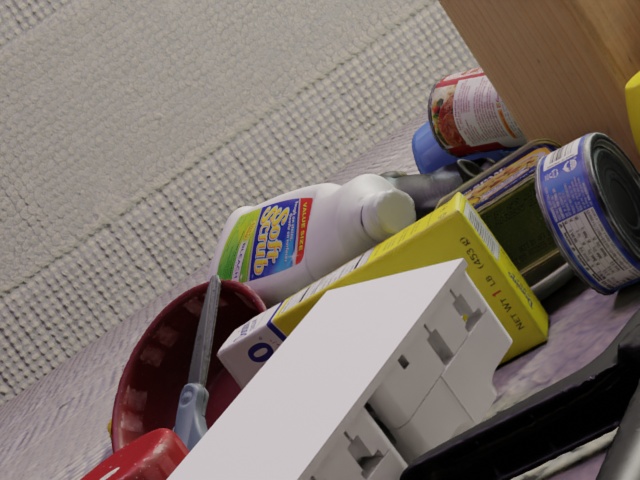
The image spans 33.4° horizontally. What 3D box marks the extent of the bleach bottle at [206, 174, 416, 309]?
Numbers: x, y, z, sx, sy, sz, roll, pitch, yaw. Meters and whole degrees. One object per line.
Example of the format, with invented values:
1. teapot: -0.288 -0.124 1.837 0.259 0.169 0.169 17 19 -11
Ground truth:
1. bleach bottle: -0.005 0.001 0.750 0.251 0.068 0.102 -26 43 62

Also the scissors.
1. scissors: -0.072 0.112 0.691 0.096 0.016 0.201 -4 60 46

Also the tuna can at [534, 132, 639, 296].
1. tuna can: 0.155 -0.015 0.584 0.034 0.086 0.086 -29 8 32

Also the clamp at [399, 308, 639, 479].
1. clamp: 0.135 0.053 0.403 0.210 0.036 0.165 -35 7 -8

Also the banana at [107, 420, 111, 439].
1. banana: -0.150 0.154 1.102 0.198 0.037 0.069 -34 8 6

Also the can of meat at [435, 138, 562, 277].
1. can of meat: 0.125 -0.016 0.680 0.102 0.057 0.084 -33 8 10

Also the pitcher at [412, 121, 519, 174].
1. pitcher: 0.200 -0.111 0.914 0.243 0.145 0.149 -36 -30 25

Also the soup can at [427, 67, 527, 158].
1. soup can: 0.144 -0.104 0.827 0.102 0.068 0.068 -7 25 46

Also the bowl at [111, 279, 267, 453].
1. bowl: -0.074 0.112 0.752 0.162 0.055 0.162 -26 49 33

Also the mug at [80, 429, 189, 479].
1. mug: -0.096 0.159 0.590 0.093 0.081 0.117 -37 7 -25

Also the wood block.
1. wood block: 0.178 -0.124 0.724 0.091 0.206 0.090 -27 9 49

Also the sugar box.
1. sugar box: 0.035 0.057 0.631 0.176 0.093 0.048 -33 7 19
